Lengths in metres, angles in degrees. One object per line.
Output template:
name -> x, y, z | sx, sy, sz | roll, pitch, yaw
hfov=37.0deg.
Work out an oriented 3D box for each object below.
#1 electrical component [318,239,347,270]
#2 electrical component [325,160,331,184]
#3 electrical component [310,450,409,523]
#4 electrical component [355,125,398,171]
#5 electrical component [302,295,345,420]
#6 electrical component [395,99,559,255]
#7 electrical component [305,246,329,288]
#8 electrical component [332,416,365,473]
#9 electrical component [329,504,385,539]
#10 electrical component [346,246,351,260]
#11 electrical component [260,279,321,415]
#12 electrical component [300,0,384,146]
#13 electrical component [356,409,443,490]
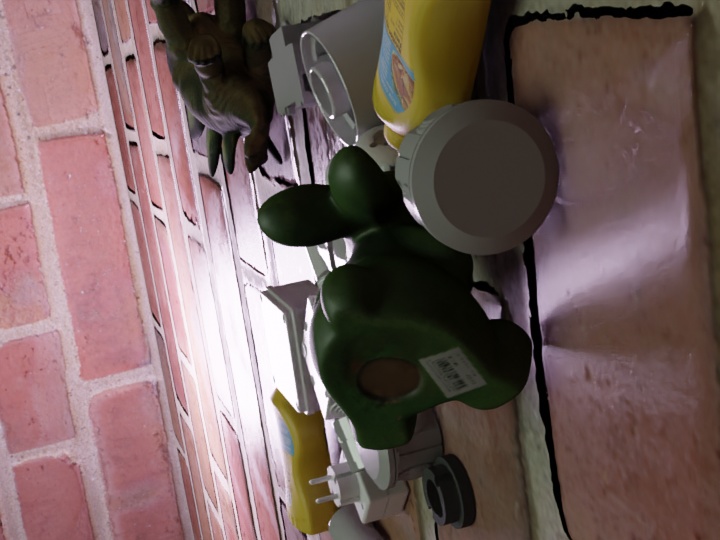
electrical component -> 0.000, 0.000, 0.865 | 0.077, 0.043, 0.079 | -153, 52, -69
electrical component -> 0.005, -0.073, 0.800 | 0.062, 0.048, 0.048 | -25, 77, 66
electrical component -> -0.006, 0.188, 0.956 | 0.047, 0.077, 0.065 | 101, 152, -52
electrical component -> 0.023, -0.067, 0.747 | 0.048, 0.048, 0.062 | -121, 18, -48
electrical component -> -0.017, 0.075, 0.957 | 0.099, 0.048, 0.099 | 100, 156, -51
electrical component -> 0.060, -0.051, 0.572 | 0.051, 0.080, 0.080 | -142, 42, -73
electrical component -> -0.020, -0.004, 0.927 | 0.043, 0.043, 0.081 | 109, 145, -60
electrical component -> 0.009, 0.144, 0.920 | 0.055, 0.055, 0.047 | 131, 122, -69
electrical component -> 0.002, 0.264, 1.050 | 0.065, 0.044, 0.044 | -143, 43, -58
electrical component -> 0.027, 0.016, 0.780 | 0.083, 0.047, 0.075 | -136, 37, -62
electrical component -> -0.054, 0.074, 1.072 | 0.109, 0.056, 0.108 | -149, 49, -68
electrical component -> 0.000, -0.141, 0.775 | 0.099, 0.064, 0.099 | 59, 166, 24
electrical component -> 0.028, 0.129, 0.851 | 0.080, 0.051, 0.080 | 168, 90, -74
